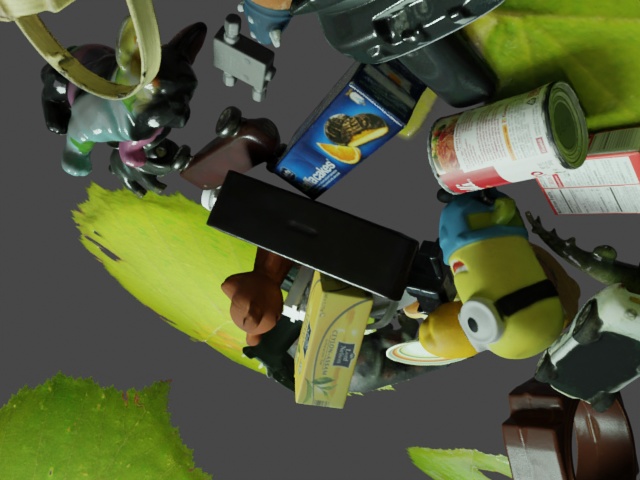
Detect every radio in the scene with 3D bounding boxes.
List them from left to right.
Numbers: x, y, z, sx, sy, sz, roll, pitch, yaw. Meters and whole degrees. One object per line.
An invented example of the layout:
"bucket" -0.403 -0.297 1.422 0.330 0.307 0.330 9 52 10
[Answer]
"radio" -0.001 -0.002 0.625 0.230 0.073 0.131 23 178 15

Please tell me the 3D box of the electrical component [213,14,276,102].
"electrical component" -0.074 -0.178 0.531 0.063 0.021 0.094 28 155 2

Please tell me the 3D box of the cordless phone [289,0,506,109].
"cordless phone" 0.086 -0.153 0.365 0.184 0.088 0.147 30 157 -32

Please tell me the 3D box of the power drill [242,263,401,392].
"power drill" -0.014 0.133 0.856 0.232 0.207 0.086 29 175 27

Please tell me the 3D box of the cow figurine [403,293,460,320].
"cow figurine" 0.203 0.108 0.747 0.168 0.068 0.098 12 160 36

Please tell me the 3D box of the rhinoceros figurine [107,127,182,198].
"rhinoceros figurine" -0.251 -0.126 0.774 0.112 0.073 0.190 49 152 -17

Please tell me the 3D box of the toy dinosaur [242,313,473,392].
"toy dinosaur" 0.040 0.195 0.936 0.405 0.192 0.131 18 157 24

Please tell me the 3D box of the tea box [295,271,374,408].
"tea box" 0.014 0.123 0.710 0.068 0.169 0.098 11 -160 -8

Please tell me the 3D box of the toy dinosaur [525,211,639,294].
"toy dinosaur" 0.401 0.080 0.442 0.472 0.105 0.198 16 148 20

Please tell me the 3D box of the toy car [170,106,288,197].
"toy car" -0.117 -0.107 0.679 0.089 0.053 0.202 29 154 -28

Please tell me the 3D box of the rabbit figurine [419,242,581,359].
"rabbit figurine" 0.193 0.077 0.613 0.162 0.122 0.173 6 142 -45

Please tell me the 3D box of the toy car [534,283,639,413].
"toy car" 0.258 0.104 0.493 0.074 0.056 0.201 27 155 18

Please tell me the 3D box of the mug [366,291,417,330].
"mug" 0.091 0.070 0.748 0.080 0.109 0.107 39 143 -24

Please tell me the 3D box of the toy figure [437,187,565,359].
"toy figure" 0.159 0.018 0.492 0.089 0.180 0.082 -16 152 19

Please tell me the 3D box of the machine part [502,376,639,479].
"machine part" 0.348 0.285 0.733 0.201 0.201 0.087 -9 177 -40

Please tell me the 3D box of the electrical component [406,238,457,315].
"electrical component" 0.140 0.041 0.667 0.048 0.075 0.119 11 155 34

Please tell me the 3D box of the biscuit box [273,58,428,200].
"biscuit box" 0.020 -0.106 0.525 0.063 0.059 0.202 34 156 -12

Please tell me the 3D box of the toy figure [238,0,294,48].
"toy figure" -0.038 -0.207 0.392 0.058 0.064 0.154 -11 158 -4

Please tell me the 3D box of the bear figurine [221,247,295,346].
"bear figurine" -0.090 0.037 0.759 0.132 0.196 0.120 25 159 10

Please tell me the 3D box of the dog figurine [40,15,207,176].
"dog figurine" -0.211 -0.176 0.580 0.219 0.108 0.191 -38 71 42
